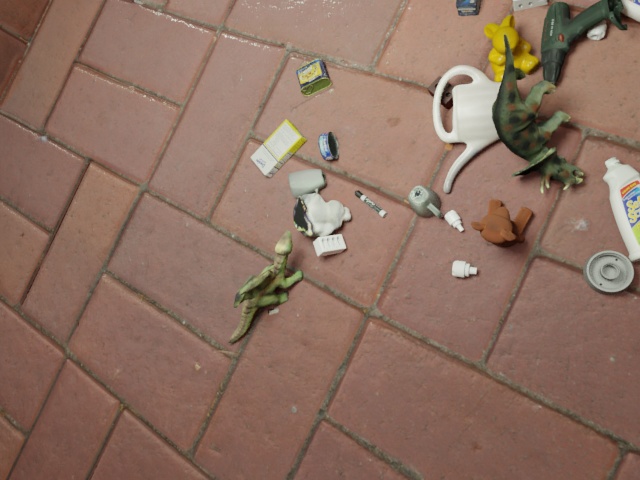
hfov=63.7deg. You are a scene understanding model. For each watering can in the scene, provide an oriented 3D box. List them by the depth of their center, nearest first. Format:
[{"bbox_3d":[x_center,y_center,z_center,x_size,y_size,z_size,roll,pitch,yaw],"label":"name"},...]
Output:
[{"bbox_3d":[0.427,-0.306,1.411,0.224,0.104,0.346,-2,96,17],"label":"watering can"}]

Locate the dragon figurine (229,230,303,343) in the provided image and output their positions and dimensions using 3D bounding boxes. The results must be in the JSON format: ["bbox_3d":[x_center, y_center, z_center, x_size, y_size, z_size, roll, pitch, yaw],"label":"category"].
[{"bbox_3d":[-0.188,0.151,1.506,0.123,0.241,0.410,36,93,20],"label":"dragon figurine"}]

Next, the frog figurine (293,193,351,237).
[{"bbox_3d":[0.005,-0.077,1.538,0.139,0.160,0.120,64,145,18],"label":"frog figurine"}]
